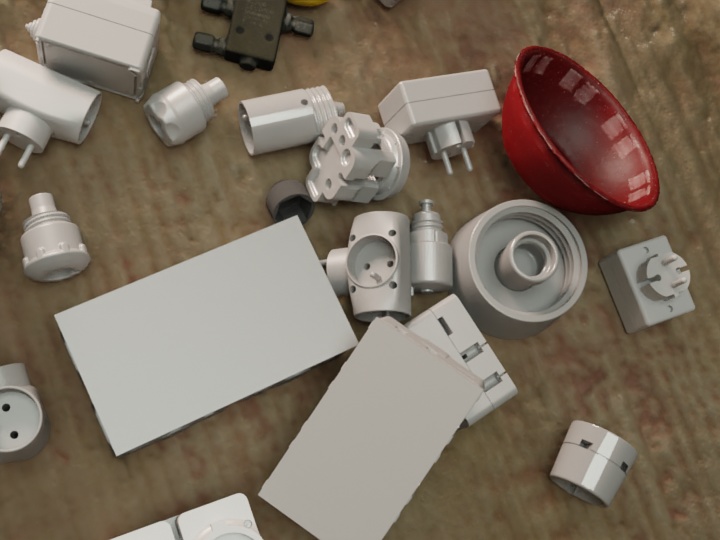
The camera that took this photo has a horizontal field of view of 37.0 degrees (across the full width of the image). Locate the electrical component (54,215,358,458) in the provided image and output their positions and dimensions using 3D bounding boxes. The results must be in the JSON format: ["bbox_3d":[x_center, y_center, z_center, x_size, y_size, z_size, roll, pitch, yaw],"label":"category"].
[{"bbox_3d":[-0.111,0.049,0.782,0.186,0.060,0.105,-24,82,-17],"label":"electrical component"}]

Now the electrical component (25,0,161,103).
[{"bbox_3d":[-0.203,-0.179,0.817,0.096,0.061,0.061,16,73,-8],"label":"electrical component"}]

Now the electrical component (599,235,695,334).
[{"bbox_3d":[0.239,0.008,0.863,0.047,0.076,0.065,-17,81,-16],"label":"electrical component"}]

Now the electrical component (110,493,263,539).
[{"bbox_3d":[-0.100,0.258,0.732,0.105,0.060,0.186,-17,81,-16],"label":"electrical component"}]

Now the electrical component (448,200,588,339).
[{"bbox_3d":[0.127,-0.004,0.849,0.108,0.060,0.108,3,76,-12],"label":"electrical component"}]

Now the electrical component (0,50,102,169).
[{"bbox_3d":[-0.245,-0.114,0.802,0.077,0.043,0.079,24,72,-6],"label":"electrical component"}]

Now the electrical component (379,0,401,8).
[{"bbox_3d":[0.001,-0.324,0.901,0.105,0.060,0.186,-43,88,-19],"label":"electrical component"}]

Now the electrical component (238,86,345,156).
[{"bbox_3d":[-0.051,-0.119,0.847,0.081,0.043,0.043,-14,80,-16],"label":"electrical component"}]

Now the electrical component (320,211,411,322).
[{"bbox_3d":[0.000,0.000,0.823,0.079,0.044,0.077,-6,74,21],"label":"electrical component"}]

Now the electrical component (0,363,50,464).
[{"bbox_3d":[-0.242,0.089,0.734,0.043,0.077,0.079,-17,80,-16],"label":"electrical component"}]

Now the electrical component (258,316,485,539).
[{"bbox_3d":[0.011,0.118,0.762,0.089,0.062,0.150,34,95,8],"label":"electrical component"}]

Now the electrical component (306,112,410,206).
[{"bbox_3d":[0.001,-0.084,0.837,0.057,0.078,0.058,4,47,-35],"label":"electrical component"}]

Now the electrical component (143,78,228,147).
[{"bbox_3d":[-0.132,-0.126,0.831,0.062,0.043,0.043,-35,86,-20],"label":"electrical component"}]

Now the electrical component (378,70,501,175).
[{"bbox_3d":[0.069,-0.113,0.864,0.083,0.047,0.075,-13,80,-25],"label":"electrical component"}]

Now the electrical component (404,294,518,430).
[{"bbox_3d":[0.067,0.074,0.822,0.056,0.050,0.089,-31,85,-18],"label":"electrical component"}]

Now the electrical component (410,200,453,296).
[{"bbox_3d":[0.053,-0.017,0.846,0.040,0.040,0.078,4,75,-12],"label":"electrical component"}]

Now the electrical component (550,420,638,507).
[{"bbox_3d":[0.178,0.150,0.827,0.055,0.055,0.047,31,75,-4],"label":"electrical component"}]

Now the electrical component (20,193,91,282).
[{"bbox_3d":[-0.226,-0.025,0.784,0.048,0.048,0.062,-14,73,-16],"label":"electrical component"}]
